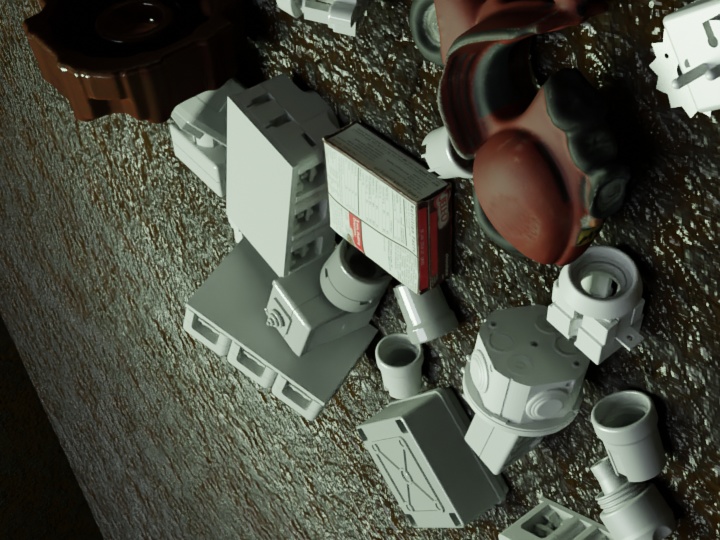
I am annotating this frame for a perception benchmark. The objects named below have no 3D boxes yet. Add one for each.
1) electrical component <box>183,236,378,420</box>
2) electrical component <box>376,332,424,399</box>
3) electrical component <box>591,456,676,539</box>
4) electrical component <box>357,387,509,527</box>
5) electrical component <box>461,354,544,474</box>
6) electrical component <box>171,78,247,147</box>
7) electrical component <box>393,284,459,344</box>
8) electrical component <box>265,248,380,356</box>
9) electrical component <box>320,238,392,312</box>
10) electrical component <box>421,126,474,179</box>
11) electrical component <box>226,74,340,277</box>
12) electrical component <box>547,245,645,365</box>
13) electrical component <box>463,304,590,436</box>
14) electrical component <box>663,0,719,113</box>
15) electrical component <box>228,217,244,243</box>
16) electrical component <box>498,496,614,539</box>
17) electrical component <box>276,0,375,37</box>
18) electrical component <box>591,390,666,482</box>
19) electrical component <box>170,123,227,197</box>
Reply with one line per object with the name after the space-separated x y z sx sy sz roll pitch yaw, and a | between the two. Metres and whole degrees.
-0.074 0.054 0.976 0.150 0.089 0.061 35 152 4 | electrical component
0.035 0.082 0.915 0.040 0.040 0.046 41 153 35 | electrical component
0.179 0.154 0.719 0.062 0.043 0.043 57 155 9 | electrical component
0.061 0.164 0.933 0.108 0.056 0.109 60 155 0 | electrical component
0.102 0.095 0.794 0.075 0.047 0.083 49 153 23 | electrical component
-0.141 -0.155 0.936 0.096 0.061 0.062 41 -173 35 | electrical component
0.050 0.029 0.831 0.040 0.040 0.046 -15 98 64 | electrical component
-0.035 0.031 0.920 0.061 0.096 0.061 53 154 15 | electrical component
0.000 0.000 0.876 0.055 0.055 0.047 54 151 13 | electrical component
0.064 -0.078 0.692 0.040 0.040 0.046 64 161 -8 | electrical component
-0.061 -0.077 0.896 0.089 0.062 0.150 48 152 24 | electrical component
0.142 0.018 0.642 0.066 0.048 0.055 45 158 30 | electrical component
0.111 0.065 0.710 0.080 0.080 0.051 43 145 32 | electrical component
0.163 -0.093 0.449 0.083 0.076 0.047 -4 113 63 | electrical component
-0.097 -0.034 1.030 0.066 0.048 0.055 29 133 48 | electrical component
0.180 0.283 0.834 0.105 0.060 0.186 15 129 57 | electrical component
-0.022 -0.186 0.702 0.055 0.066 0.048 15 141 11 | electrical component
0.173 0.106 0.686 0.040 0.040 0.046 19 139 55 | electrical component
-0.137 -0.125 1.003 0.083 0.047 0.075 42 150 34 | electrical component
